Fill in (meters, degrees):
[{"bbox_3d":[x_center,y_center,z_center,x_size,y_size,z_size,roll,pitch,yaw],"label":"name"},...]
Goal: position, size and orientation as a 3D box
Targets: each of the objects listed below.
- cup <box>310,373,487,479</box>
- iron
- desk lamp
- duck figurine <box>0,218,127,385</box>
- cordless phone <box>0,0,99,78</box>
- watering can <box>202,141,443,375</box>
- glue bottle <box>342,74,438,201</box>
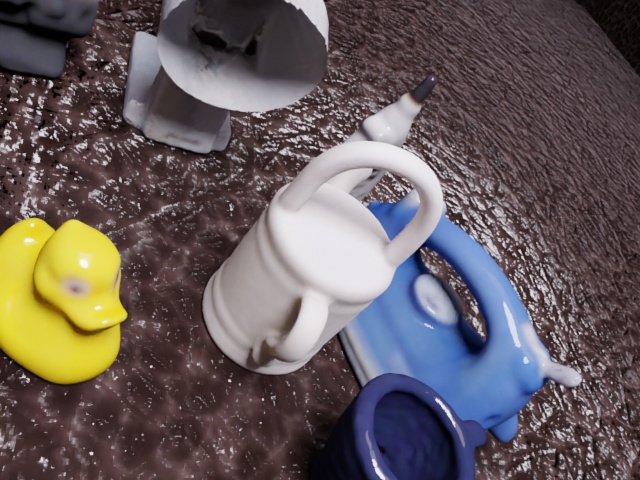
[{"bbox_3d":[0.047,0.148,0.381,0.118,0.094,0.091,5,51,-38],"label":"cup"},{"bbox_3d":[0.093,0.045,0.479,0.119,0.141,0.258,-6,58,-44],"label":"iron"},{"bbox_3d":[-0.085,-0.171,0.470,0.118,0.213,0.203,15,46,-30],"label":"desk lamp"},{"bbox_3d":[-0.149,0.022,0.336,0.078,0.086,0.104,-19,68,-48],"label":"duck figurine"},{"bbox_3d":[-0.229,-0.221,0.416,0.148,0.184,0.094,-8,59,-44],"label":"cordless phone"},{"bbox_3d":[0.002,0.000,0.400,0.101,0.193,0.172,13,46,-32],"label":"watering can"},{"bbox_3d":[0.053,-0.092,0.547,0.078,0.173,0.037,-19,68,-48],"label":"glue bottle"}]
